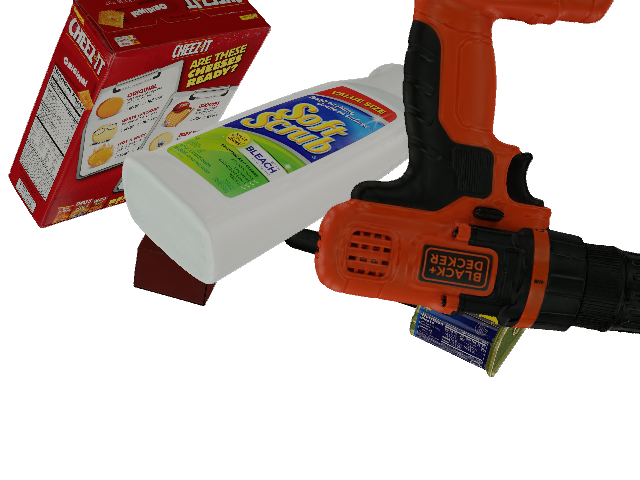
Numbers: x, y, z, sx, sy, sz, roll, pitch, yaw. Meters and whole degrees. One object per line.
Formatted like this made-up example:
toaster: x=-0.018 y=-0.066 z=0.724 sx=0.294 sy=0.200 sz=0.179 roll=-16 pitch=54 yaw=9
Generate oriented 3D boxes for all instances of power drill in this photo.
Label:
power drill: x=0.099 y=-0.050 z=0.527 sx=0.184 sy=0.188 sz=0.057 roll=9 pitch=2 yaw=-4

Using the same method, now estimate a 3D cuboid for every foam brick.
foam brick: x=-0.145 y=0.024 z=1.088 sx=0.078 sy=0.051 sz=0.053 roll=16 pitch=33 yaw=4

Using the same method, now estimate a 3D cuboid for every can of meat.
can of meat: x=0.140 y=0.063 z=0.966 sx=0.084 sy=0.057 sz=0.101 roll=25 pitch=42 yaw=21

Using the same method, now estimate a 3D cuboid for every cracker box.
cracker box: x=-0.160 y=-0.118 z=0.914 sx=0.163 sy=0.072 sz=0.214 roll=-21 pitch=-24 yaw=-43

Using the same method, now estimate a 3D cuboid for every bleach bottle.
bleach bottle: x=-0.007 y=-0.067 z=0.748 sx=0.250 sy=0.068 sz=0.103 roll=-32 pitch=55 yaw=-29

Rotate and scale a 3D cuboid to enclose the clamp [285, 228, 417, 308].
clamp: x=0.069 y=0.021 z=1.237 sx=0.164 sy=0.036 sz=0.210 roll=-20 pitch=50 yaw=-38
